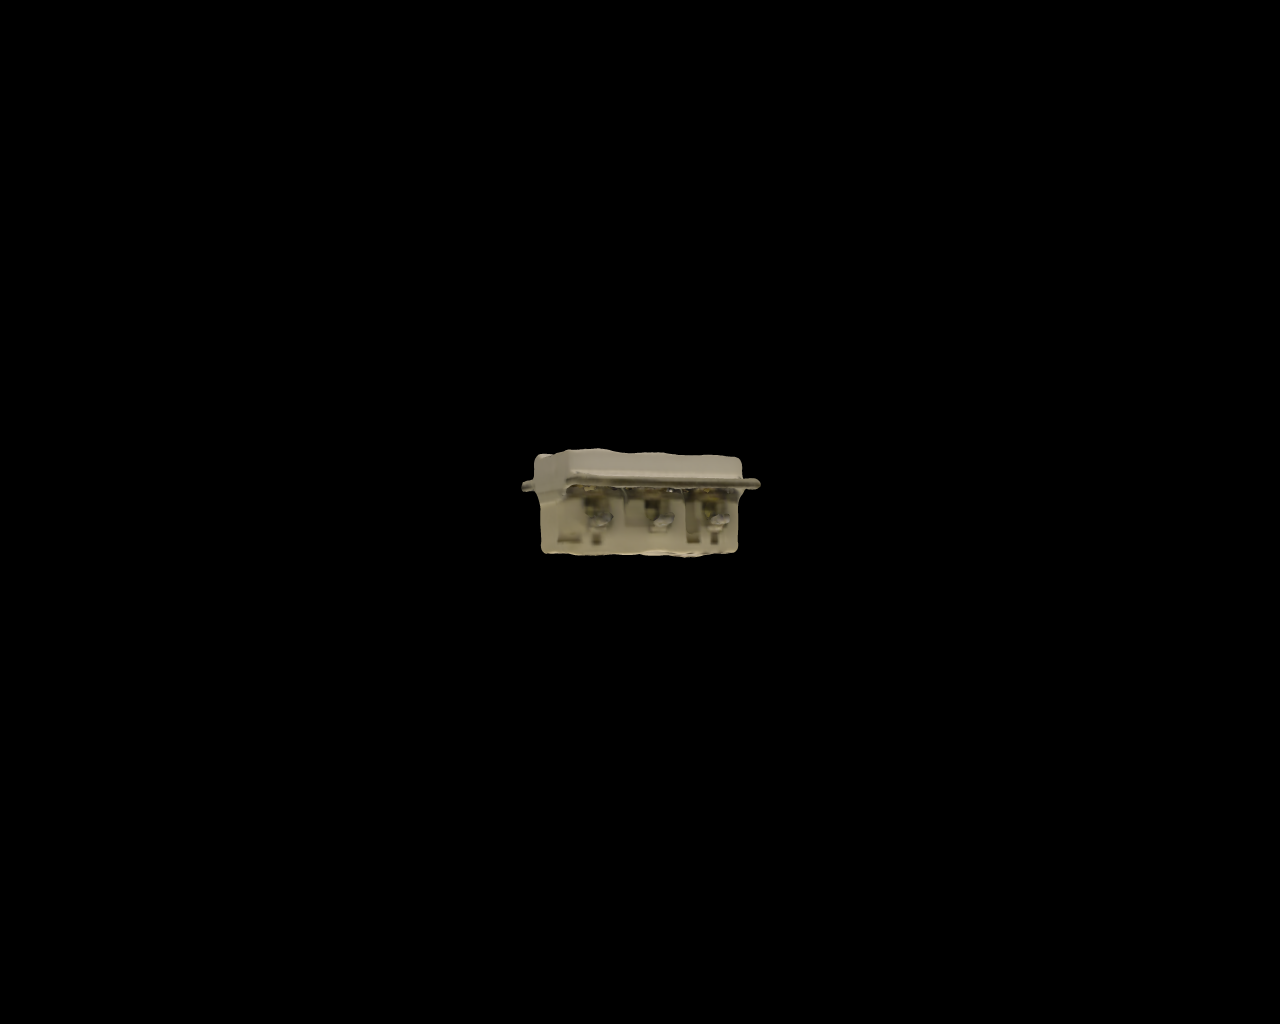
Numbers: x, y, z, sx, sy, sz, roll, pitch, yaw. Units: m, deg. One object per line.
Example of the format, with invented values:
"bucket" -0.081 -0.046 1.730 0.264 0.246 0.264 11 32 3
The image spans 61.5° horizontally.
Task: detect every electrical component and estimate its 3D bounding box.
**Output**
"electrical component" 0.001 -0.003 0.650 0.121 0.063 0.078 2 -3 -31
